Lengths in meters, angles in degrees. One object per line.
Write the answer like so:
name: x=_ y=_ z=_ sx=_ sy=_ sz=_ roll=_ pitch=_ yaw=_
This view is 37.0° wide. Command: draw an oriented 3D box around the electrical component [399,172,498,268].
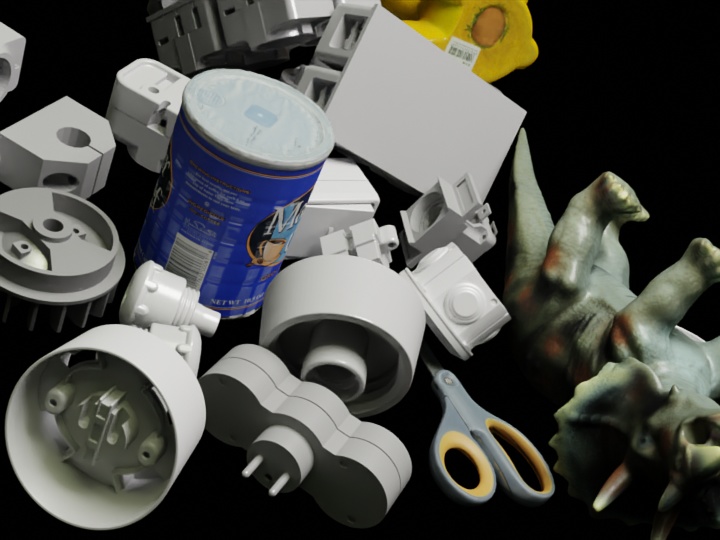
electrical component: x=0.073 y=-0.034 z=0.875 sx=0.064 sy=0.081 sz=0.042 roll=33 pitch=29 yaw=-31

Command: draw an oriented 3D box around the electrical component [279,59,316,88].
electrical component: x=-0.056 y=-0.150 z=0.936 sx=0.052 sy=0.073 sz=0.138 roll=33 pitch=36 yaw=10

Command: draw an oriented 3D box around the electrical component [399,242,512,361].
electrical component: x=0.069 y=0.022 z=0.785 sx=0.080 sy=0.051 sz=0.080 roll=53 pitch=3 yaw=-4

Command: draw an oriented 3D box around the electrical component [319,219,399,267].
electrical component: x=0.000 y=0.000 z=0.799 sx=0.066 sy=0.048 sz=0.055 roll=-20 pitch=49 yaw=9

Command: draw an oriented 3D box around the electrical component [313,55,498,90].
electrical component: x=0.052 y=-0.167 z=1.034 sx=0.186 sy=0.060 sz=0.105 roll=36 pitch=37 yaw=14

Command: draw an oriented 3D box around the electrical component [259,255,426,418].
electrical component: x=-0.014 y=0.050 z=0.686 sx=0.108 sy=0.108 sz=0.060 roll=19 pitch=42 yaw=-9

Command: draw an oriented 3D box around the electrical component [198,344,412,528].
electrical component: x=-0.043 y=0.107 z=0.639 sx=0.138 sy=0.052 sz=0.074 roll=33 pitch=36 yaw=9

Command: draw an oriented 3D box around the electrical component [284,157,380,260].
electrical component: x=-0.042 y=-0.045 z=0.823 sx=0.096 sy=0.061 sz=0.061 roll=-3 pitch=45 yaw=-34

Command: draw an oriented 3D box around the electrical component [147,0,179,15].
electrical component: x=-0.168 y=-0.261 z=1.006 sx=0.044 sy=0.077 sz=0.079 roll=9 pitch=41 yaw=-23

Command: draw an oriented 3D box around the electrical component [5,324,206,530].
electrical component: x=-0.136 y=0.082 z=0.581 sx=0.099 sy=0.099 sz=0.064 roll=30 pitch=30 yaw=6

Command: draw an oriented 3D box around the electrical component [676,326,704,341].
electrical component: x=0.237 y=0.081 z=0.853 sx=0.099 sy=0.064 sz=0.099 roll=15 pitch=23 yaw=-7

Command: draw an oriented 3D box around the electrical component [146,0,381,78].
electrical component: x=-0.083 y=-0.214 z=0.921 sx=0.105 sy=0.186 sz=0.060 roll=-17 pitch=96 yaw=-43

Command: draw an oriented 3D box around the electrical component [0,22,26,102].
electrical component: x=-0.301 y=-0.154 z=0.813 sx=0.056 sy=0.050 sz=0.089 roll=33 pitch=36 yaw=10

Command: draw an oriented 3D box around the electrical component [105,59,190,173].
electrical component: x=-0.149 y=-0.115 z=0.848 sx=0.095 sy=0.059 sz=0.053 roll=29 pitch=36 yaw=4

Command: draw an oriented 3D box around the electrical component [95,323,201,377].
electrical component: x=-0.131 y=0.053 z=0.662 sx=0.062 sy=0.048 sz=0.048 roll=10 pitch=38 yaw=-10

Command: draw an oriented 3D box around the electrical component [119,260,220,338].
electrical component: x=-0.123 y=0.025 z=0.702 sx=0.062 sy=0.048 sz=0.048 roll=23 pitch=35 yaw=-15

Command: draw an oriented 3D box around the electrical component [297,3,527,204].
electrical component: x=0.038 y=-0.127 z=0.883 sx=0.186 sy=0.105 sz=0.060 roll=26 pitch=-1 yaw=-39
